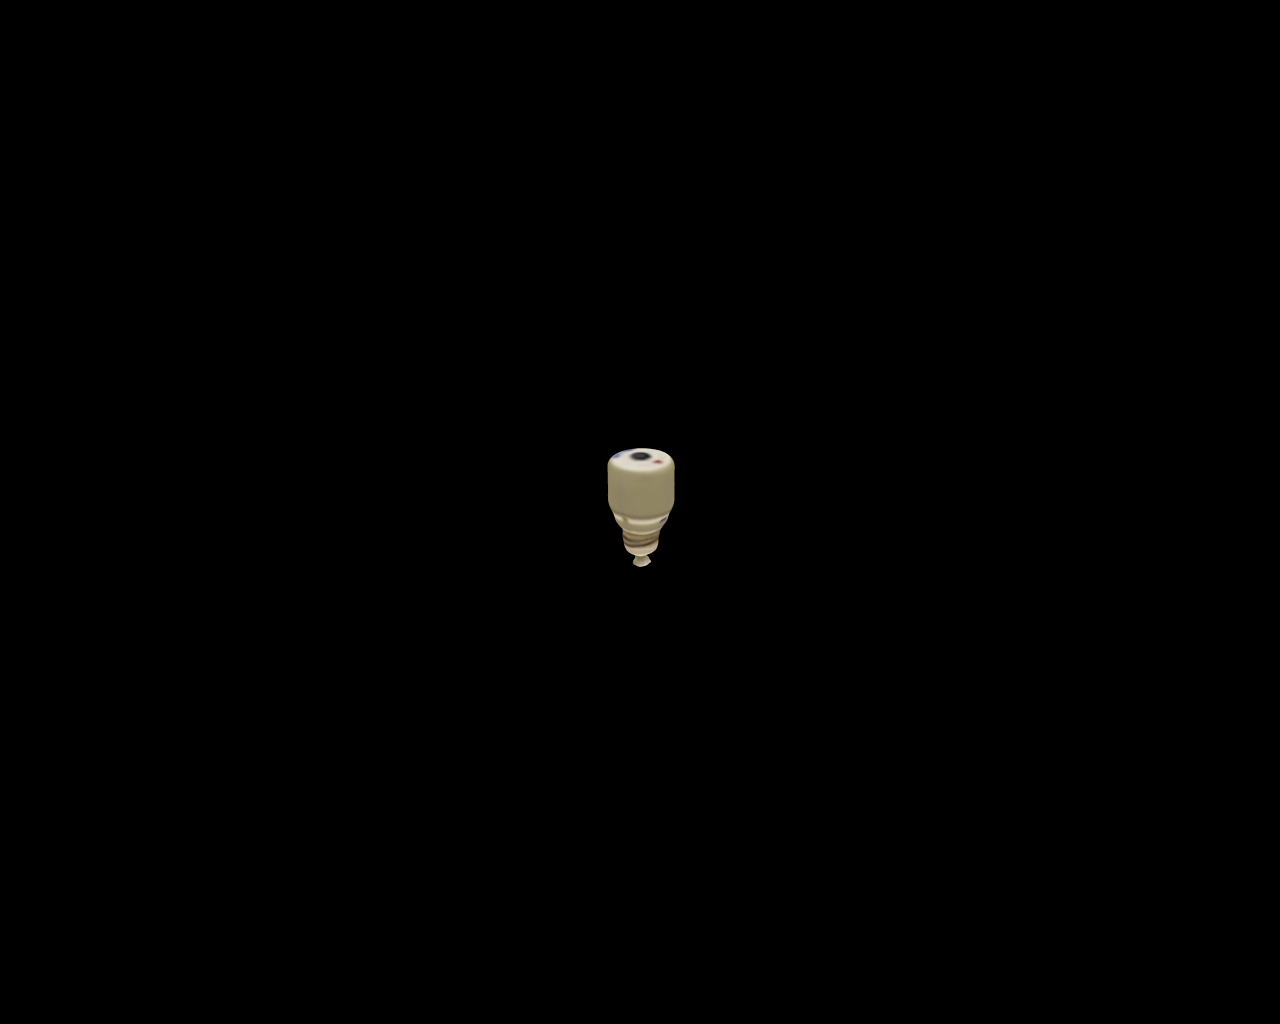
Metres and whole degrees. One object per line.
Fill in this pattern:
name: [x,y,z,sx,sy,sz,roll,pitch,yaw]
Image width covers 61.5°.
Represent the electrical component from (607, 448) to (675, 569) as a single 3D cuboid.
electrical component: [0.001,-0.003,0.650,0.040,0.078,0.040,0,26,0]
